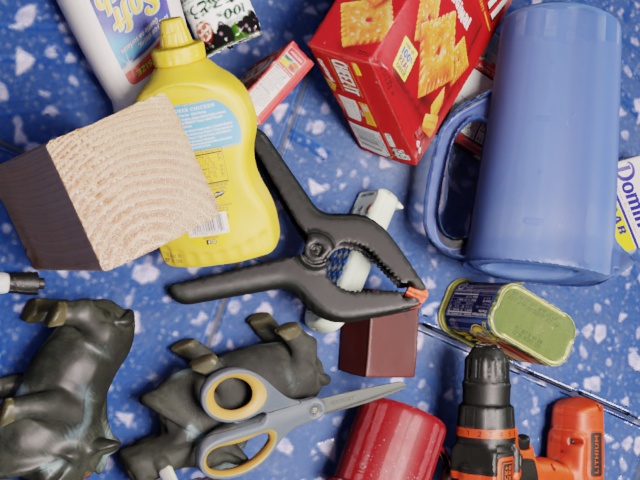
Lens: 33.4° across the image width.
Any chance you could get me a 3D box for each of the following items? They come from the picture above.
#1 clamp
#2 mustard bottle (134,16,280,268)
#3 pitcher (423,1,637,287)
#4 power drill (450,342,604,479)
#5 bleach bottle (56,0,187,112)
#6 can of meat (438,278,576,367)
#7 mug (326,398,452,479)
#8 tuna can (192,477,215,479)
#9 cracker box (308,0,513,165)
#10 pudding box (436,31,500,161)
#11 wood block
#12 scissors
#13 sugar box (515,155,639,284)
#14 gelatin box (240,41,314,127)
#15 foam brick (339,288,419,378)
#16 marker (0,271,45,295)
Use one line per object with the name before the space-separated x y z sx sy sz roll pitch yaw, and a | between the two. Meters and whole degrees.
clamp | -0.006 0.001 0.904 0.210 0.036 0.164 16 78 1
mustard bottle | -0.095 -0.077 0.828 0.096 0.058 0.191 -7 110 11
pitcher | 0.194 -0.083 0.954 0.149 0.145 0.243 14 79 -37
power drill | 0.193 0.187 0.991 0.187 0.057 0.184 5 87 -44
bleach bottle | -0.151 -0.183 0.861 0.102 0.068 0.251 -30 104 -22
can of meat | 0.176 0.078 1.000 0.102 0.084 0.057 29 76 -23
mug | 0.071 0.194 0.943 0.117 0.093 0.081 28 71 -22
tuna can | -0.092 0.244 0.892 0.086 0.034 0.086 1 88 -26
cracker box | 0.091 -0.196 0.928 0.213 0.072 0.164 -58 150 -15
pudding box | 0.163 -0.136 1.026 0.090 0.039 0.113 30 78 -23
wood block | -0.162 -0.035 0.769 0.090 0.206 0.091 -28 101 -24
scissors | -0.018 0.124 0.869 0.201 0.016 0.096 -26 109 -27
sugar box | 0.261 -0.023 1.065 0.176 0.048 0.093 -16 93 -24
gelatin box | -0.053 -0.124 0.891 0.030 0.089 0.073 45 70 -16
foam brick | 0.053 0.083 0.958 0.052 0.051 0.078 7 85 -27
marker | -0.272 0.032 0.818 0.120 0.020 0.020 2 87 -26
